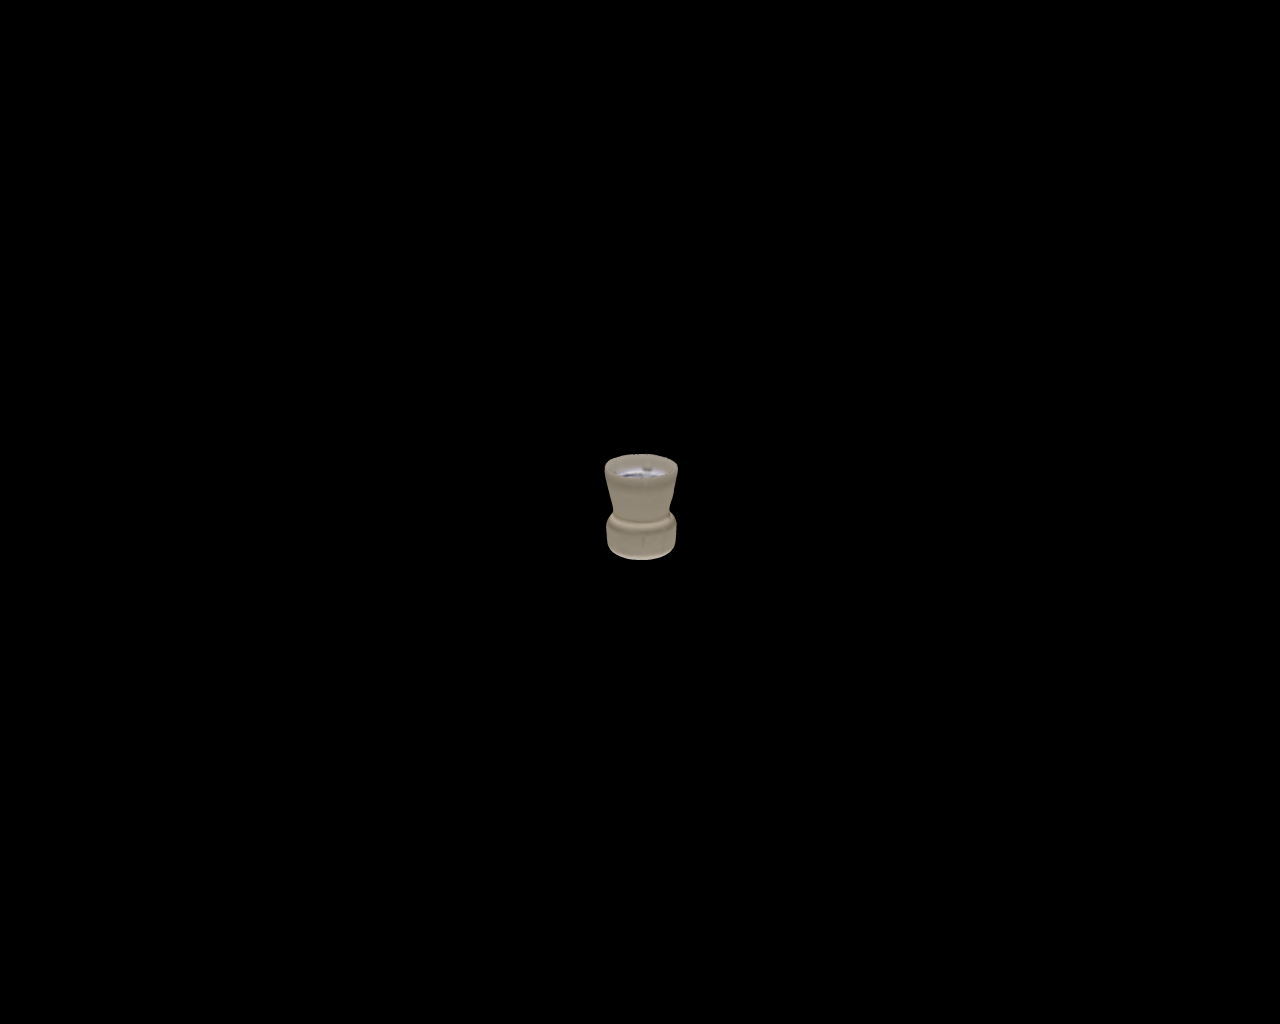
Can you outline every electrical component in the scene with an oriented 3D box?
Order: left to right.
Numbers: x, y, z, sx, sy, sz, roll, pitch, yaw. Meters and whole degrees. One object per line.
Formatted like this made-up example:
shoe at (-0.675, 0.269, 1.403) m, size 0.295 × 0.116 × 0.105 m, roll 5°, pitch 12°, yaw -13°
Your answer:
electrical component at (0.001, -0.003, 0.650) m, size 0.045 × 0.055 × 0.045 m, roll 0°, pitch 22°, yaw 0°
